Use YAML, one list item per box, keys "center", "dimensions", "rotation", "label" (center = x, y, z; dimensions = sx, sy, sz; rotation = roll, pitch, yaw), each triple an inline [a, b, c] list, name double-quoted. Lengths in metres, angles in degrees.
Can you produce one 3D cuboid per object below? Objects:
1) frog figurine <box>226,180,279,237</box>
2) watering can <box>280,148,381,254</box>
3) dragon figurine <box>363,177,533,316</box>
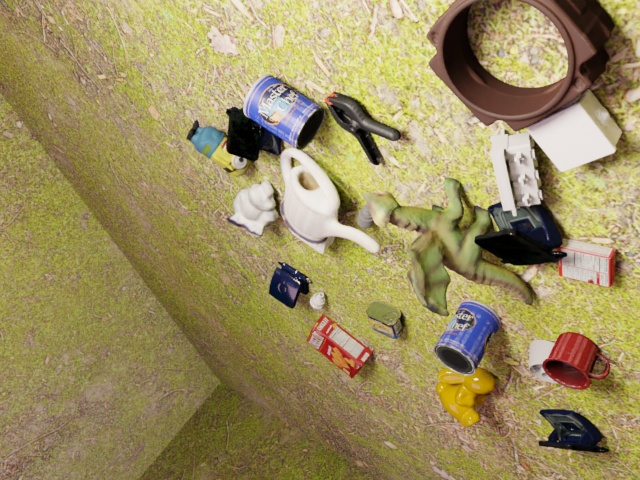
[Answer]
- center: [-0.174, -0.105, 1.449]
  dimensions: [0.139, 0.123, 0.157]
  rotation: [37, 115, 25]
  label: "frog figurine"
- center: [0.004, -0.061, 1.222]
  dimensions: [0.352, 0.105, 0.219]
  rotation: [53, 153, 20]
  label: "watering can"
- center: [0.243, 0.042, 0.969]
  dimensions: [0.409, 0.247, 0.120]
  rotation: [46, 145, -4]
  label: "dragon figurine"
